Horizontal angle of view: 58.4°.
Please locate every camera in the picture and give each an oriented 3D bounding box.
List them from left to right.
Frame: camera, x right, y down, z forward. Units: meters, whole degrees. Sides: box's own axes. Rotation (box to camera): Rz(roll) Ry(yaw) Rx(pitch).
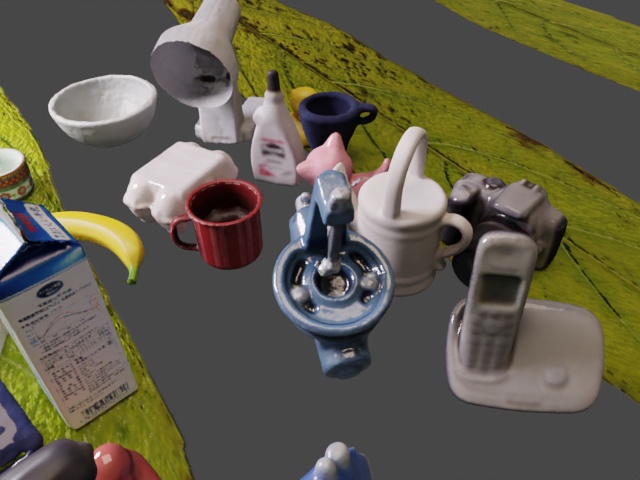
[{"bbox_3d":[0.205,-0.013,0.690,0.142,0.101,0.137,29,49,29],"label":"camera"}]

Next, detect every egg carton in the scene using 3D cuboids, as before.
[{"bbox_3d":[-0.188,-0.075,0.790,0.107,0.069,0.150,19,45,21],"label":"egg carton"}]

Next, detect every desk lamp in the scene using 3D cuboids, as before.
[{"bbox_3d":[-0.162,-0.256,0.885,0.117,0.214,0.203,7,42,9],"label":"desk lamp"}]

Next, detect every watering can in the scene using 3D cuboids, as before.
[{"bbox_3d":[0.084,-0.037,0.648,0.172,0.194,0.101,3,42,5],"label":"watering can"}]

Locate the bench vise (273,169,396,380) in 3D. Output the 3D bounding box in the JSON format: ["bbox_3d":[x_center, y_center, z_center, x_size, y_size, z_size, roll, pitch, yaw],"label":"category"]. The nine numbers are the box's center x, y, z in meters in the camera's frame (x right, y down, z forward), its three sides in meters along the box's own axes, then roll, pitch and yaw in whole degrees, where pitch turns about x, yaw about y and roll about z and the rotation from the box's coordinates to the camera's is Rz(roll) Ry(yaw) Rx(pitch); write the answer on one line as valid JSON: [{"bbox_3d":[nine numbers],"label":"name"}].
[{"bbox_3d":[-0.005,0.006,0.581,0.122,0.220,0.206,-22,46,-22],"label":"bench vise"}]

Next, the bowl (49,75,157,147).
[{"bbox_3d":[-0.342,-0.199,0.928,0.167,0.075,0.167,0,41,1],"label":"bowl"}]

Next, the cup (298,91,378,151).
[{"bbox_3d":[0.027,-0.166,0.870,0.118,0.095,0.091,-4,41,-3],"label":"cup"}]

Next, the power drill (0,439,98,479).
[{"bbox_3d":[-0.208,0.242,0.326,0.075,0.209,0.230,29,49,30],"label":"power drill"}]

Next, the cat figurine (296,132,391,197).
[{"bbox_3d":[0.034,-0.085,0.761,0.127,0.118,0.067,0,41,1],"label":"cat figurine"}]

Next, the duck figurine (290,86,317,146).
[{"bbox_3d":[-0.030,-0.205,0.922,0.104,0.086,0.077,7,42,8],"label":"duck figurine"}]

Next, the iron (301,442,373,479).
[{"bbox_3d":[-0.020,0.226,0.392,0.118,0.141,0.259,17,44,19],"label":"iron"}]

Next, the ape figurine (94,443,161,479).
[{"bbox_3d":[-0.166,0.198,0.462,0.077,0.092,0.076,2,41,3],"label":"ape figurine"}]

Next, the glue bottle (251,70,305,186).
[{"bbox_3d":[-0.062,-0.156,0.801,0.078,0.173,0.037,8,42,10],"label":"glue bottle"}]

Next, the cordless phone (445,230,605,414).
[{"bbox_3d":[0.195,0.074,0.528,0.147,0.185,0.094,3,42,4],"label":"cordless phone"}]

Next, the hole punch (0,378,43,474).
[{"bbox_3d":[-0.300,0.178,0.488,0.100,0.091,0.109,31,50,31],"label":"hole punch"}]
